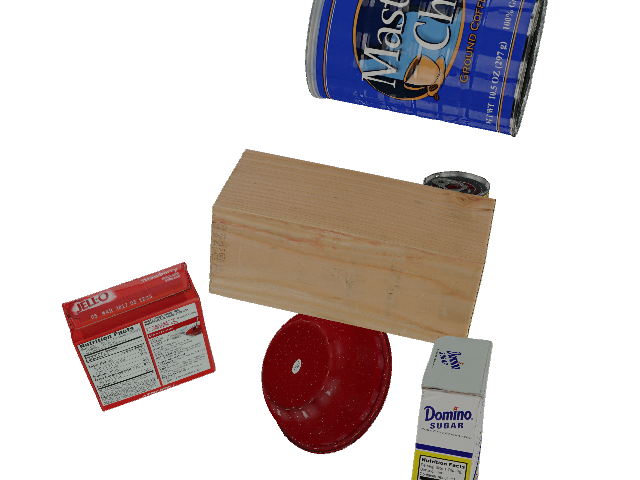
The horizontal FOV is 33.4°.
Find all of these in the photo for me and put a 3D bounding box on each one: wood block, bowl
[{"bbox_3d":[0.025,0.005,0.842,0.206,0.090,0.090,12,37,8],"label":"wood block"},{"bbox_3d":[-0.008,0.131,1.077,0.162,0.162,0.055,0,-17,42],"label":"bowl"}]

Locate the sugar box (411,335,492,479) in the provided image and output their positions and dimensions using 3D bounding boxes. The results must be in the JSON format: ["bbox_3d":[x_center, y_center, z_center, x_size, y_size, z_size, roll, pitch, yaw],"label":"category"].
[{"bbox_3d":[0.084,0.162,0.725,0.048,0.176,0.093,5,17,11],"label":"sugar box"}]

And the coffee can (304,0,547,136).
[{"bbox_3d":[0.072,-0.133,0.710,0.140,0.103,0.102,13,3,12],"label":"coffee can"}]

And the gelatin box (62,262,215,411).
[{"bbox_3d":[-0.104,0.057,0.619,0.073,0.030,0.089,-19,-34,-11],"label":"gelatin box"}]

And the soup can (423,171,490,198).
[{"bbox_3d":[0.137,-0.012,1.104,0.068,0.102,0.068,0,26,0],"label":"soup can"}]
